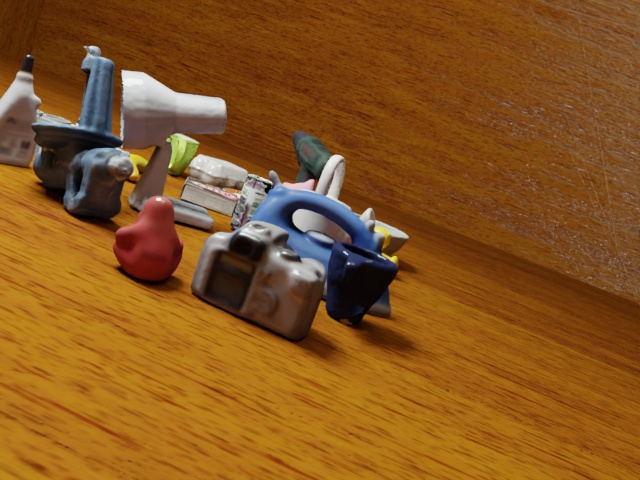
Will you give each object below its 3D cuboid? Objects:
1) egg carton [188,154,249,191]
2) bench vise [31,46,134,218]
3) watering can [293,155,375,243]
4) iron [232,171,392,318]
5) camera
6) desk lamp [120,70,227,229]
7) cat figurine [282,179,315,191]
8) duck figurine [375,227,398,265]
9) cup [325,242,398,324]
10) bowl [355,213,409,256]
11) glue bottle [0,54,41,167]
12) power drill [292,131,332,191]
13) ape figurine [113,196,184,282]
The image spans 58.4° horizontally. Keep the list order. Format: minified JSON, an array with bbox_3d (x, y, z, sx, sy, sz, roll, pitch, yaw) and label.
[{"bbox_3d":[-0.250,-0.161,1.424,0.107,0.069,0.151,27,11,32],"label":"egg carton"},{"bbox_3d":[-0.310,-0.152,0.810,0.207,0.220,0.122,24,10,19],"label":"bench vise"},{"bbox_3d":[0.011,-0.051,0.998,0.173,0.194,0.101,20,10,-5],"label":"watering can"},{"bbox_3d":[0.008,0.003,0.851,0.258,0.141,0.119,22,10,6],"label":"iron"},{"bbox_3d":[-0.054,0.034,0.676,0.143,0.101,0.137,23,10,13],"label":"camera"},{"bbox_3d":[-0.249,-0.150,0.939,0.204,0.213,0.117,16,11,-25],"label":"desk lamp"},{"bbox_3d":[-0.033,-0.077,1.273,0.127,0.118,0.067,27,12,33],"label":"cat figurine"},{"bbox_3d":[0.117,0.018,1.161,0.104,0.086,0.078,26,11,28],"label":"duck figurine"},{"bbox_3d":[0.042,0.061,0.741,0.091,0.095,0.118,23,10,14],"label":"cup"},{"bbox_3d":[0.112,-0.004,1.301,0.167,0.075,0.167,20,10,-3],"label":"bowl"},{"bbox_3d":[-0.472,-0.204,0.894,0.037,0.173,0.078,28,12,36],"label":"glue bottle"},{"bbox_3d":[-0.043,-0.150,1.380,0.076,0.208,0.228,15,11,-31],"label":"power drill"},{"bbox_3d":[-0.186,-0.005,0.641,0.078,0.092,0.076,17,10,-20],"label":"ape figurine"}]
